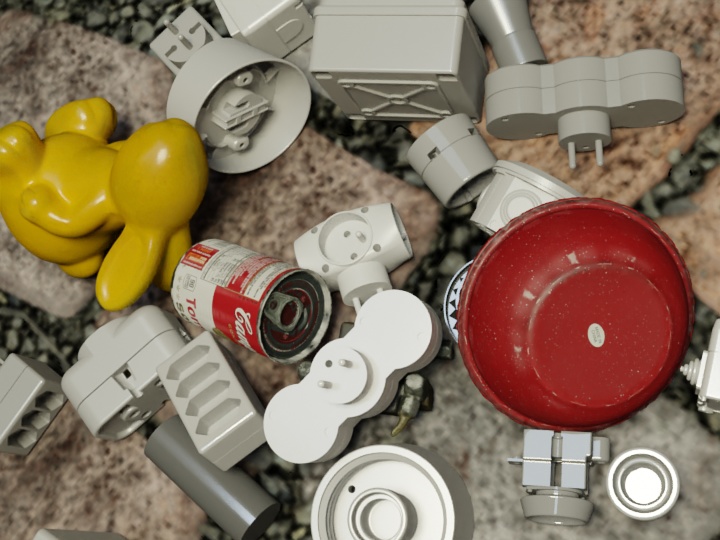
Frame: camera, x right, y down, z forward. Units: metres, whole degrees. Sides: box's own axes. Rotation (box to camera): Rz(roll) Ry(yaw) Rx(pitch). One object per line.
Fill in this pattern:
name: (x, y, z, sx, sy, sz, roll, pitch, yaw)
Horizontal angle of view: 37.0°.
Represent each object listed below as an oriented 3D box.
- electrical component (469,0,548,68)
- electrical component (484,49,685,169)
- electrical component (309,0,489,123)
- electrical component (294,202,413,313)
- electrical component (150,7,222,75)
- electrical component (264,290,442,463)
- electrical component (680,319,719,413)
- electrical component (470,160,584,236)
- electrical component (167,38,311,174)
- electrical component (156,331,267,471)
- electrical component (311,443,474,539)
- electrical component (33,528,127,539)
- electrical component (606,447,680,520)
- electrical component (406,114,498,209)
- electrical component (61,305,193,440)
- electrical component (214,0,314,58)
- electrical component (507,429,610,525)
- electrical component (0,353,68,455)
electrical component: (0.113, -0.172, 0.797, 0.044, 0.044, 0.065, -22, 76, 9)
electrical component: (0.158, -0.107, 0.761, 0.138, 0.052, 0.073, -4, 75, 15)
electrical component: (0.030, -0.149, 0.777, 0.109, 0.109, 0.056, 4, 80, 16)
electrical component: (0.000, 0.000, 0.780, 0.077, 0.044, 0.079, -22, 65, 9)
electrical component: (-0.131, -0.173, 0.845, 0.047, 0.077, 0.065, -43, 70, 2)
electrical component: (-0.008, 0.070, 0.702, 0.138, 0.074, 0.052, -46, 73, 4)
electrical component: (0.256, 0.064, 0.686, 0.096, 0.062, 0.061, 12, 80, 18)
electrical component: (0.119, -0.038, 0.741, 0.080, 0.080, 0.051, 30, 91, 20)
electrical component: (-0.094, -0.124, 0.813, 0.064, 0.099, 0.099, 35, 87, 26)
electrical component: (-0.094, 0.100, 0.765, 0.047, 0.075, 0.083, -37, 53, -1)
electrical component: (0.019, 0.169, 0.726, 0.108, 0.060, 0.108, -4, 75, 15)
electrical component: (-0.201, 0.240, 0.744, 0.056, 0.109, 0.108, 27, 85, 23)
electrical component: (0.182, 0.138, 0.691, 0.045, 0.055, 0.045, -4, 75, 15)
electrical component: (0.069, -0.077, 0.778, 0.055, 0.055, 0.047, -35, 74, 5)
electrical component: (-0.172, 0.074, 0.806, 0.095, 0.054, 0.059, -41, 70, 2)
electrical component: (-0.086, -0.218, 0.852, 0.061, 0.062, 0.096, -35, 70, 5)
electrical component: (0.131, 0.138, 0.711, 0.066, 0.048, 0.055, 0, 69, 16)
electrical component: (-0.277, 0.094, 0.834, 0.077, 0.047, 0.065, 34, 87, 20)
